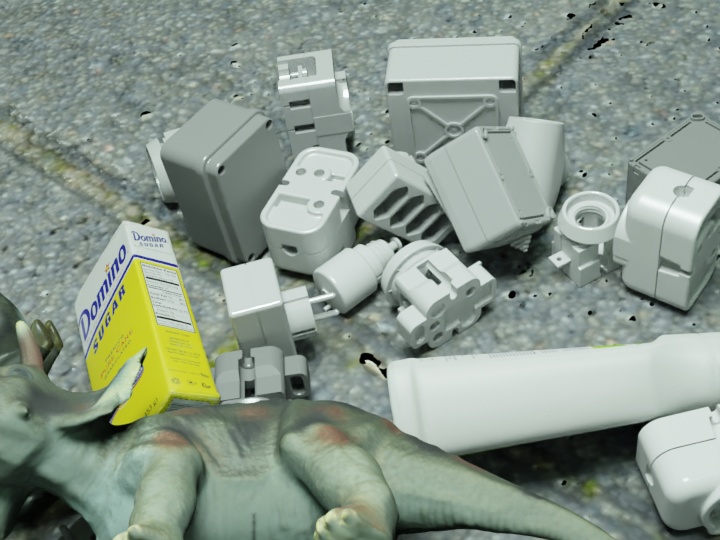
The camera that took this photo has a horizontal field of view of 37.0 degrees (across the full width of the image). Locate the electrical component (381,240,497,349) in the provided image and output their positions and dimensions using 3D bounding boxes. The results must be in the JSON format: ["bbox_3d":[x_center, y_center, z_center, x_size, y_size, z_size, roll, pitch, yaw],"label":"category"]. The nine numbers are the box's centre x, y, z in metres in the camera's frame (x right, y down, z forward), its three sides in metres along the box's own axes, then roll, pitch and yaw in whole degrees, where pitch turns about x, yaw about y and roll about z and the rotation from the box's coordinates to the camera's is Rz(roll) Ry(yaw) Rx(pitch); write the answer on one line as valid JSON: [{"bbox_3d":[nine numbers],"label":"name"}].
[{"bbox_3d":[0.053,0.015,0.795,0.078,0.058,0.057,-31,53,-18],"label":"electrical component"}]

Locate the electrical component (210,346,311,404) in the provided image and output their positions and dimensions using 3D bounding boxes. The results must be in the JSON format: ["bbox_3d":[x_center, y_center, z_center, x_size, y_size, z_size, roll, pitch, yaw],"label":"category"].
[{"bbox_3d":[-0.073,0.093,0.744,0.078,0.058,0.057,-9,44,2],"label":"electrical component"}]

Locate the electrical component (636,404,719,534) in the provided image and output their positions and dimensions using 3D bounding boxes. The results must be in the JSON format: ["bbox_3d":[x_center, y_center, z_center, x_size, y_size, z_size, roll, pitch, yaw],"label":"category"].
[{"bbox_3d":[0.228,0.122,0.667,0.095,0.053,0.059,-13,47,-2],"label":"electrical component"}]

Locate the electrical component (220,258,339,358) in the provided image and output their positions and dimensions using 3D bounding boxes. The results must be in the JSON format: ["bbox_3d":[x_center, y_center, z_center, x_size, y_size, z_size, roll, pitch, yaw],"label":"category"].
[{"bbox_3d":[-0.053,0.034,0.777,0.076,0.083,0.047,-15,47,-4],"label":"electrical component"}]

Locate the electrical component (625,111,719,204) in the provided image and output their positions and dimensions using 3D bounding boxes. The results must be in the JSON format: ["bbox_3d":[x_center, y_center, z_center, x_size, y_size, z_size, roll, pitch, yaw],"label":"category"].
[{"bbox_3d":[0.261,-0.072,0.836,0.096,0.061,0.062,-34,51,-21],"label":"electrical component"}]

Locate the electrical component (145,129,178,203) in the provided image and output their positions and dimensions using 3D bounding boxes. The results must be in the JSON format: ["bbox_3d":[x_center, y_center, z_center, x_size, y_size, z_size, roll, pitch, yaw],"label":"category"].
[{"bbox_3d":[-0.150,-0.091,0.928,0.057,0.058,0.078,-19,47,-11],"label":"electrical component"}]

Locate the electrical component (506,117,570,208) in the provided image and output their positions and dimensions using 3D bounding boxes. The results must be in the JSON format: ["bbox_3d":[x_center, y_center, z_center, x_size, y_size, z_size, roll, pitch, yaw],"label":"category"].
[{"bbox_3d":[0.144,-0.082,0.863,0.043,0.077,0.079,14,13,32],"label":"electrical component"}]

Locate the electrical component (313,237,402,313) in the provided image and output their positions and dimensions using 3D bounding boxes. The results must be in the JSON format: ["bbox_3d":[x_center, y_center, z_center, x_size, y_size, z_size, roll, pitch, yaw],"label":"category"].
[{"bbox_3d":[0.000,0.000,0.829,0.078,0.040,0.040,-36,52,-22],"label":"electrical component"}]

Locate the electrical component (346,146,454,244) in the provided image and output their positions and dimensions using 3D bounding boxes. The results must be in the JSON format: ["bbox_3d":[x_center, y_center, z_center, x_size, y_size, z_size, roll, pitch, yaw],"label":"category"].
[{"bbox_3d":[0.032,-0.068,0.851,0.047,0.083,0.075,-45,43,24],"label":"electrical component"}]

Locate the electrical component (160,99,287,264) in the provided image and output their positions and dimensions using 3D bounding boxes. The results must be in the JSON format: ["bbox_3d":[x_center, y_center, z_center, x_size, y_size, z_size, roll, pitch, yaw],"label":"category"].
[{"bbox_3d":[-0.102,-0.070,0.862,0.057,0.113,0.078,21,54,30],"label":"electrical component"}]

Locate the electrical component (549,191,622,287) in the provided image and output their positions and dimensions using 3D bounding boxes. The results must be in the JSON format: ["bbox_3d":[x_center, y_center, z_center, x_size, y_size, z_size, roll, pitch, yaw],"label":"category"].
[{"bbox_3d":[0.174,-0.026,0.812,0.066,0.055,0.048,-26,49,-14],"label":"electrical component"}]

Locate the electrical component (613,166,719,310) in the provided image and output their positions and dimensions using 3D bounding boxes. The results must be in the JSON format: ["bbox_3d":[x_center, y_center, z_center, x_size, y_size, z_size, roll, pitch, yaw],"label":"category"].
[{"bbox_3d":[0.222,-0.024,0.775,0.059,0.095,0.053,25,56,29],"label":"electrical component"}]

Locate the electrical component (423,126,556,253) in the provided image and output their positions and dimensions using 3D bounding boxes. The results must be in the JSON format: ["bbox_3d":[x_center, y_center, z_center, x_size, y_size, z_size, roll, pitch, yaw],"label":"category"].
[{"bbox_3d":[0.097,-0.053,0.810,0.061,0.062,0.096,-29,80,33],"label":"electrical component"}]

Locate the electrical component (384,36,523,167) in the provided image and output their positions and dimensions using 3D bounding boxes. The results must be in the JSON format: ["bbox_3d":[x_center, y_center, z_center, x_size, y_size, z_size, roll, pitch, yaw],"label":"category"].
[{"bbox_3d":[0.080,-0.135,0.894,0.109,0.108,0.056,0,50,10],"label":"electrical component"}]

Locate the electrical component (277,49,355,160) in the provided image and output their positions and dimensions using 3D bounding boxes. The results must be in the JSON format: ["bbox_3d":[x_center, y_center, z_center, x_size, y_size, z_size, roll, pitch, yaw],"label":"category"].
[{"bbox_3d":[-0.036,-0.140,0.931,0.056,0.089,0.050,-8,47,2],"label":"electrical component"}]

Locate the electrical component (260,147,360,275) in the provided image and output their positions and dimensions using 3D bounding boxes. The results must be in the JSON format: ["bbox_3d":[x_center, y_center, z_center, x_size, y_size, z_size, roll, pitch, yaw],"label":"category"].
[{"bbox_3d":[-0.035,-0.044,0.863,0.054,0.059,0.095,12,51,21],"label":"electrical component"}]

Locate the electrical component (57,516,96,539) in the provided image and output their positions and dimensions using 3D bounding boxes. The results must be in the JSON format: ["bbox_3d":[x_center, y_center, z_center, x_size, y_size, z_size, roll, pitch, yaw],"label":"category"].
[{"bbox_3d":[-0.166,0.182,0.664,0.066,0.076,0.047,26,57,29],"label":"electrical component"}]
